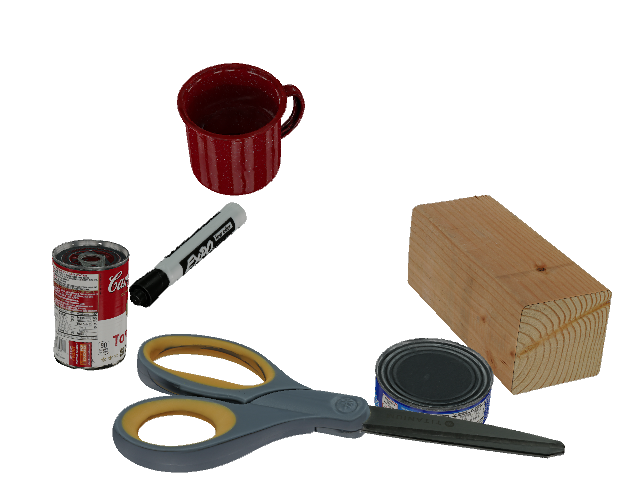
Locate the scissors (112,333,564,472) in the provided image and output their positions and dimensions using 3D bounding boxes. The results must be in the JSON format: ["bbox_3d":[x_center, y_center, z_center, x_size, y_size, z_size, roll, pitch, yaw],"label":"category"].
[{"bbox_3d":[-0.004,0.086,0.469,0.202,0.016,0.096,16,33,23],"label":"scissors"}]

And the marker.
[{"bbox_3d":[-0.092,0.009,0.746,0.020,0.020,0.120,0,30,35],"label":"marker"}]

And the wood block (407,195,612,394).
[{"bbox_3d":[0.167,0.042,0.991,0.090,0.090,0.206,-9,29,-19],"label":"wood block"}]

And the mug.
[{"bbox_3d":[-0.066,-0.099,0.937,0.117,0.093,0.081,-28,-33,-22],"label":"mug"}]

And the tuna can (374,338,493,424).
[{"bbox_3d":[0.082,0.109,0.782,0.086,0.034,0.086,1,30,0],"label":"tuna can"}]

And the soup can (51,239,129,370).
[{"bbox_3d":[-0.209,0.059,0.969,0.068,0.102,0.068,4,20,-2],"label":"soup can"}]
